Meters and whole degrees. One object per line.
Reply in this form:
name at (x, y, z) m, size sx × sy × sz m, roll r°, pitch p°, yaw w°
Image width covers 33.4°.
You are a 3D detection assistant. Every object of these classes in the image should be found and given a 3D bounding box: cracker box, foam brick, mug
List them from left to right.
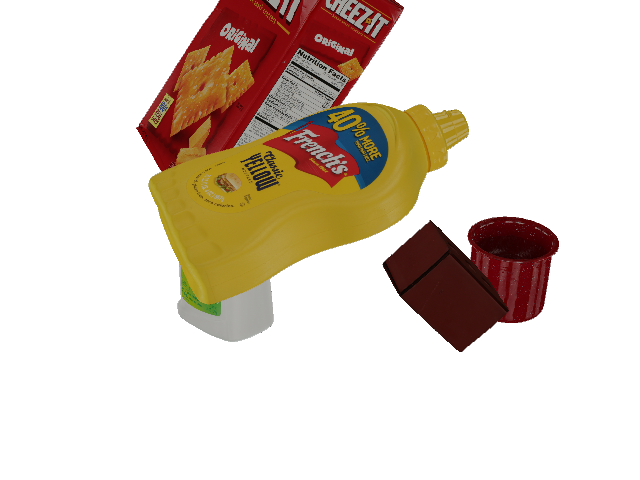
cracker box at (-0.050, -0.131, 0.838) m, size 0.072 × 0.214 × 0.164 m, roll 26°, pitch 16°, yaw -32°
foam brick at (0.095, 0.035, 0.808) m, size 0.078 × 0.051 × 0.053 m, roll 43°, pitch 11°, yaw -28°
mug at (0.194, 0.026, 1.123) m, size 0.093 × 0.081 × 0.117 m, roll -5°, pitch 31°, yaw -11°

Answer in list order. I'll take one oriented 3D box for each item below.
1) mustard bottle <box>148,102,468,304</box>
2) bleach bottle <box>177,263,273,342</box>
mustard bottle at (0.000, -0.035, 0.637) m, size 0.191 × 0.058 × 0.096 m, roll -22°, pitch 43°, yaw -9°
bleach bottle at (-0.097, -0.036, 0.993) m, size 0.067 × 0.251 × 0.103 m, roll -23°, pitch 31°, yaw -36°
